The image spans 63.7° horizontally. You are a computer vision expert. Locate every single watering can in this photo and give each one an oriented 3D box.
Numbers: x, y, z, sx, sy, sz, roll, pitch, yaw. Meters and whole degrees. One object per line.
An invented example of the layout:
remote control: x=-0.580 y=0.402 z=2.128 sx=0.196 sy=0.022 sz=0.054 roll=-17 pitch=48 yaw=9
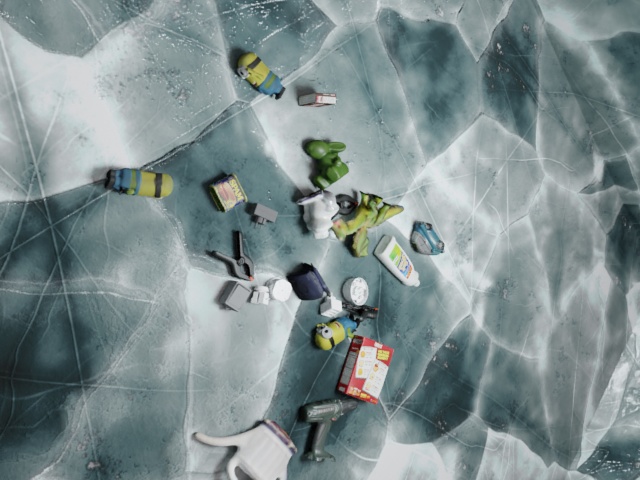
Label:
watering can: x=-0.216 y=0.667 z=1.639 sx=0.228 sy=0.346 sz=0.103 roll=-45 pitch=10 yaw=-30

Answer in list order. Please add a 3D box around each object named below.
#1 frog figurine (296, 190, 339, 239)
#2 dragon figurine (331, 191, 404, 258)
frog figurine: x=0.005 y=-0.090 z=1.790 sx=0.136 sy=0.158 sz=0.124 roll=-22 pitch=9 yaw=18
dragon figurine: x=0.183 y=-0.048 z=1.946 sx=0.123 sy=0.241 sz=0.409 roll=29 pitch=11 yaw=39
